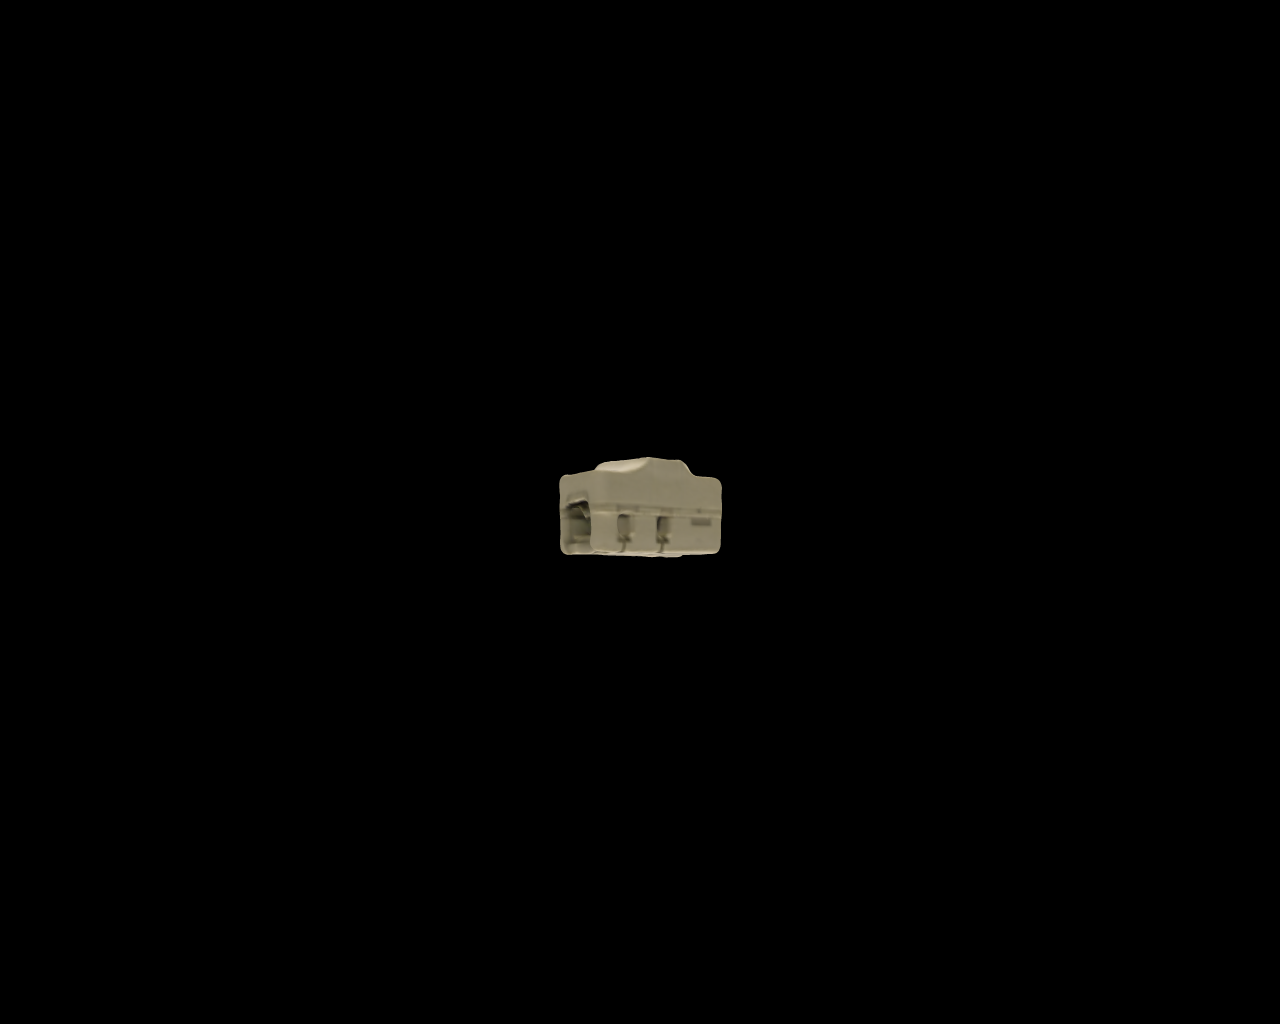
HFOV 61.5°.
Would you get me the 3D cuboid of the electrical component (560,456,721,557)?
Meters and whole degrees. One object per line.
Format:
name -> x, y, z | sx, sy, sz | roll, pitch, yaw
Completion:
electrical component -> 0.001, -0.003, 0.650 | 0.089, 0.055, 0.050 | 3, -6, -33
